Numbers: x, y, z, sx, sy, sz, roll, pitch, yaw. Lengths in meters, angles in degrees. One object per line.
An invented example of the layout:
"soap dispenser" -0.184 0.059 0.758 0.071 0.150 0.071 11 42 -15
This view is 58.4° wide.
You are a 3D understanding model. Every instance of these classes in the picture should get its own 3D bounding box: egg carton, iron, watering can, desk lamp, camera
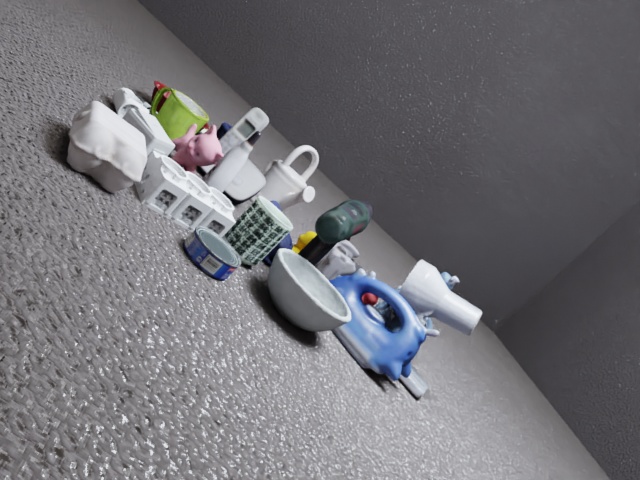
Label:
"egg carton" -0.301 -0.133 0.807 0.108 0.069 0.150 38 12 -33
"iron" 0.099 0.139 1.094 0.258 0.141 0.119 48 11 21
"watering can" -0.074 -0.146 1.403 0.172 0.194 0.101 48 10 17
"desk lamp" 0.215 0.178 1.192 0.203 0.213 0.118 47 10 15
"camera" 0.056 0.063 1.342 0.137 0.100 0.143 41 11 -21

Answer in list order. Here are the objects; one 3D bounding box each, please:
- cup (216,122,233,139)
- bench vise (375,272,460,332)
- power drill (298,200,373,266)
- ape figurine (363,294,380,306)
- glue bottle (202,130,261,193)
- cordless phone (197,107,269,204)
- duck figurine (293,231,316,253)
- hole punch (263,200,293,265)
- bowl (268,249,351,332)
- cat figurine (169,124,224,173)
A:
"cup" -0.227 -0.217 1.365 0.092 0.095 0.118 43 10 -7
"bench vise" 0.222 0.137 1.364 0.122 0.219 0.207 38 12 -33
"power drill" 0.010 0.004 1.092 0.075 0.208 0.230 45 10 6
"ape figurine" 0.096 0.132 1.252 0.078 0.092 0.076 38 12 -31
"glue bottle" -0.167 -0.133 1.041 0.037 0.173 0.078 40 11 -25
"cordless phone" -0.160 -0.182 1.235 0.147 0.185 0.094 45 10 1
"duck figurine" -0.036 0.020 1.196 0.078 0.086 0.104 43 10 -10
"hole punch" -0.090 -0.016 1.111 0.101 0.091 0.109 44 10 -1
"bowl" -0.030 0.096 0.946 0.168 0.074 0.167 43 10 -9
"cat figurine" -0.236 -0.177 1.101 0.067 0.117 0.127 33 15 -48
